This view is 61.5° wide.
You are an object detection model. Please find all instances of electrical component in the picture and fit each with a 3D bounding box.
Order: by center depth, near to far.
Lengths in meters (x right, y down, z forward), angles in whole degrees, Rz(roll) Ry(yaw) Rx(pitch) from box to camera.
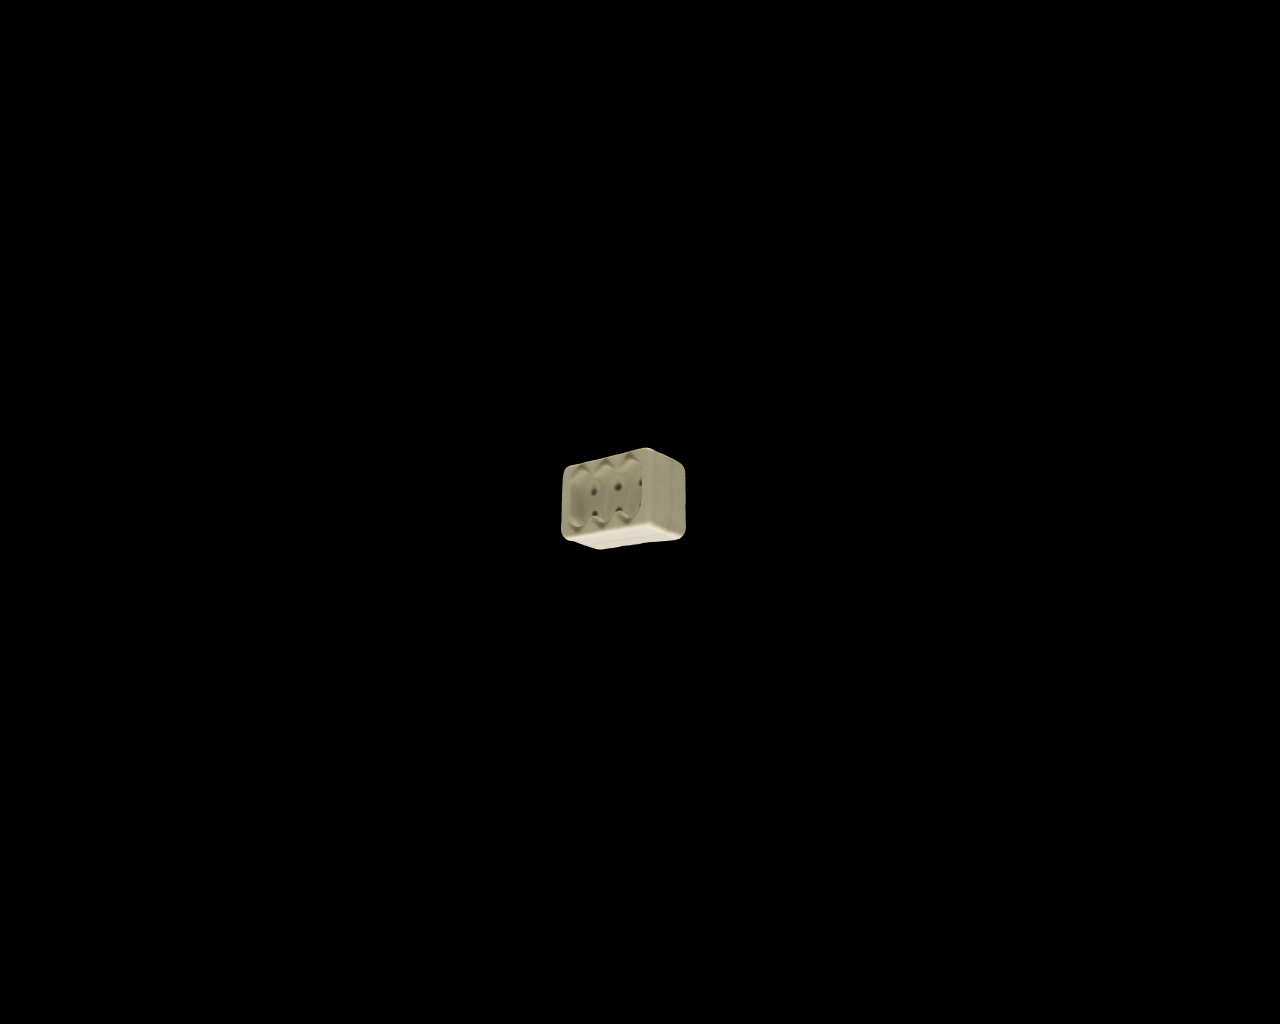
[{"bbox_3d":[0.001,-0.003,0.650,0.065,0.047,0.076,-10,-18,33],"label":"electrical component"}]
